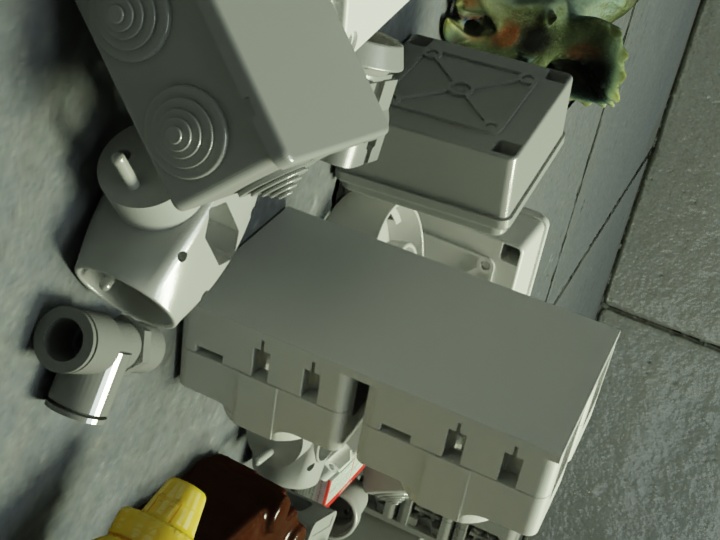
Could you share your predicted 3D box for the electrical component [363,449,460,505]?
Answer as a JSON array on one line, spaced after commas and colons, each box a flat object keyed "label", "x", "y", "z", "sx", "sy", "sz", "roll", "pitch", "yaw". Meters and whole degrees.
[{"label": "electrical component", "x": 0.048, "y": 0.137, "z": 0.862, "sx": 0.048, "sy": 0.100, "sz": 0.099, "roll": 41, "pitch": 45, "yaw": -67}]

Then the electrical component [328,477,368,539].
[{"label": "electrical component", "x": -0.016, "y": 0.186, "z": 0.850, "sx": 0.046, "sy": 0.040, "sz": 0.040, "roll": -29, "pitch": 138, "yaw": -73}]

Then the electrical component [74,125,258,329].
[{"label": "electrical component", "x": -0.074, "y": -0.029, "z": 0.401, "sx": 0.077, "sy": 0.043, "sz": 0.079, "roll": -62, "pitch": 162, "yaw": -21}]

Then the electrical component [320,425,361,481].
[{"label": "electrical component", "x": -0.011, "y": 0.100, "z": 0.702, "sx": 0.064, "sy": 0.081, "sz": 0.042, "roll": -45, "pitch": 172, "yaw": 24}]

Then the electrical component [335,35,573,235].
[{"label": "electrical component", "x": 0.056, "y": -0.083, "z": 0.632, "sx": 0.108, "sy": 0.109, "sz": 0.056, "roll": -52, "pitch": 154, "yaw": -45}]

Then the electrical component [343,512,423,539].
[{"label": "electrical component", "x": 0.014, "y": 0.243, "z": 0.943, "sx": 0.113, "sy": 0.078, "sz": 0.057, "roll": -47, "pitch": 156, "yaw": -51}]

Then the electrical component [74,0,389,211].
[{"label": "electrical component", "x": -0.043, "y": -0.072, "z": 0.369, "sx": 0.099, "sy": 0.048, "sz": 0.100, "roll": 65, "pitch": 26, "yaw": -3}]

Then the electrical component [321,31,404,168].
[{"label": "electrical component", "x": -0.013, "y": -0.085, "z": 0.503, "sx": 0.078, "sy": 0.058, "sz": 0.057, "roll": -30, "pitch": 141, "yaw": -65}]

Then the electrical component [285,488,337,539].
[{"label": "electrical component", "x": -0.054, "y": 0.197, "z": 0.713, "sx": 0.089, "sy": 0.056, "sz": 0.050, "roll": -70, "pitch": 163, "yaw": 4}]

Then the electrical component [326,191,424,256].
[{"label": "electrical component", "x": 0.000, "y": 0.000, "z": 0.674, "sx": 0.099, "sy": 0.064, "sz": 0.099, "roll": 8, "pitch": 90, "yaw": -67}]

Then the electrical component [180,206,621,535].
[{"label": "electrical component", "x": 0.018, "y": 0.046, "z": 0.527, "sx": 0.105, "sy": 0.186, "sz": 0.060, "roll": -47, "pitch": 153, "yaw": -52}]

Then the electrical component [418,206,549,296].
[{"label": "electrical component", "x": 0.065, "y": -0.001, "z": 0.757, "sx": 0.056, "sy": 0.109, "sz": 0.108, "roll": -44, "pitch": 150, "yaw": -50}]

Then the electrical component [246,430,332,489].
[{"label": "electrical component", "x": -0.042, "y": 0.094, "z": 0.644, "sx": 0.079, "sy": 0.044, "sz": 0.077, "roll": -27, "pitch": 136, "yaw": -66}]

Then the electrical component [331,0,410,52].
[{"label": "electrical component", "x": -0.005, "y": -0.158, "z": 0.438, "sx": 0.108, "sy": 0.056, "sz": 0.108, "roll": -52, "pitch": 156, "yaw": -45}]

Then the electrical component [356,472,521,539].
[{"label": "electrical component", "x": 0.074, "y": 0.182, "z": 0.929, "sx": 0.089, "sy": 0.150, "sz": 0.061, "roll": -45, "pitch": 152, "yaw": -54}]
